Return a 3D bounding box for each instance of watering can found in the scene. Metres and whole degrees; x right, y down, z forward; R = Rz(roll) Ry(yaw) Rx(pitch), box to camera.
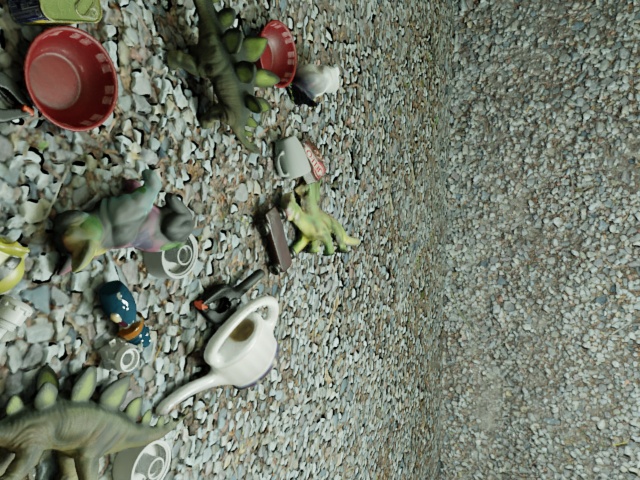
[{"bbox_3d":[-0.210,0.281,1.187,0.105,0.352,0.219,29,-24,32],"label":"watering can"}]

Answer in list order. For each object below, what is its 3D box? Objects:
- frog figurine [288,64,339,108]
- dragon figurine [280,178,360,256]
[{"bbox_3d":[-0.007,-0.438,1.396,0.161,0.121,0.137,-48,17,-20],"label":"frog figurine"},{"bbox_3d":[0.005,-0.076,1.517,0.122,0.242,0.412,-5,3,30],"label":"dragon figurine"}]
